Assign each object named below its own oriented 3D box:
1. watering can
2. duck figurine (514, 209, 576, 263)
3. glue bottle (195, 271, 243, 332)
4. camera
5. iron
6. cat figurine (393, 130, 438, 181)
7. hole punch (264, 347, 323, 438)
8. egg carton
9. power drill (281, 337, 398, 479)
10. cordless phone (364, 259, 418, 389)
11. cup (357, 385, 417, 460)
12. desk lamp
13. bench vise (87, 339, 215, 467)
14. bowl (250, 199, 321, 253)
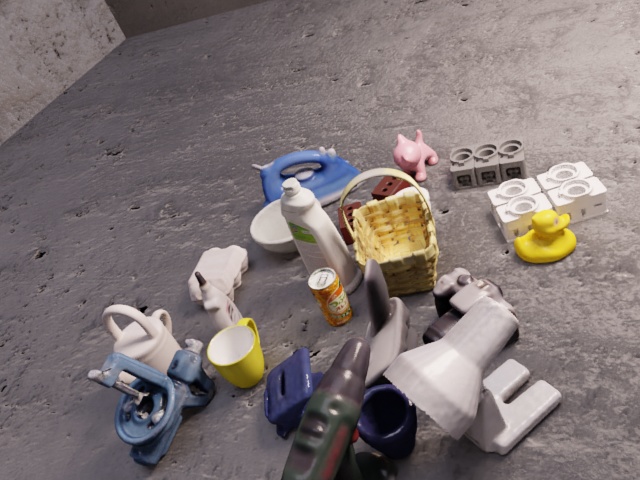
[{"bbox_3d":[-0.327,0.195,1.050,0.101,0.194,0.172,-19,37,7],"label":"watering can"},{"bbox_3d":[0.390,-0.013,1.001,0.104,0.086,0.077,-16,38,12],"label":"duck figurine"},{"bbox_3d":[-0.195,0.123,1.083,0.037,0.173,0.078,-19,37,7],"label":"glue bottle"},{"bbox_3d":[0.221,0.122,0.916,0.137,0.101,0.142,-34,38,-12],"label":"camera"},{"bbox_3d":[-0.030,-0.157,1.361,0.258,0.142,0.118,-18,37,8],"label":"iron"},{"bbox_3d":[0.209,-0.197,1.298,0.067,0.118,0.128,7,47,35],"label":"cat figurine"},{"bbox_3d":[-0.045,0.244,0.923,0.101,0.091,0.108,-19,37,7],"label":"hole punch"},{"bbox_3d":[-0.218,0.076,1.240,0.107,0.070,0.150,-7,40,22],"label":"egg carton"},{"bbox_3d":[0.031,0.273,0.747,0.075,0.209,0.230,5,46,33],"label":"power drill"},{"bbox_3d":[0.091,0.133,0.904,0.094,0.185,0.147,-12,39,16],"label":"cordless phone"},{"bbox_3d":[0.089,0.267,0.818,0.117,0.095,0.092,4,45,33],"label":"cup"},{"bbox_3d":[0.201,0.186,0.755,0.203,0.214,0.117,-36,38,-15],"label":"desk lamp"},{"bbox_3d":[-0.286,0.237,0.955,0.121,0.220,0.207,-8,40,21],"label":"bench vise"},{"bbox_3d":[-0.066,-0.024,1.273,0.167,0.075,0.167,-15,38,12],"label":"bowl"}]
